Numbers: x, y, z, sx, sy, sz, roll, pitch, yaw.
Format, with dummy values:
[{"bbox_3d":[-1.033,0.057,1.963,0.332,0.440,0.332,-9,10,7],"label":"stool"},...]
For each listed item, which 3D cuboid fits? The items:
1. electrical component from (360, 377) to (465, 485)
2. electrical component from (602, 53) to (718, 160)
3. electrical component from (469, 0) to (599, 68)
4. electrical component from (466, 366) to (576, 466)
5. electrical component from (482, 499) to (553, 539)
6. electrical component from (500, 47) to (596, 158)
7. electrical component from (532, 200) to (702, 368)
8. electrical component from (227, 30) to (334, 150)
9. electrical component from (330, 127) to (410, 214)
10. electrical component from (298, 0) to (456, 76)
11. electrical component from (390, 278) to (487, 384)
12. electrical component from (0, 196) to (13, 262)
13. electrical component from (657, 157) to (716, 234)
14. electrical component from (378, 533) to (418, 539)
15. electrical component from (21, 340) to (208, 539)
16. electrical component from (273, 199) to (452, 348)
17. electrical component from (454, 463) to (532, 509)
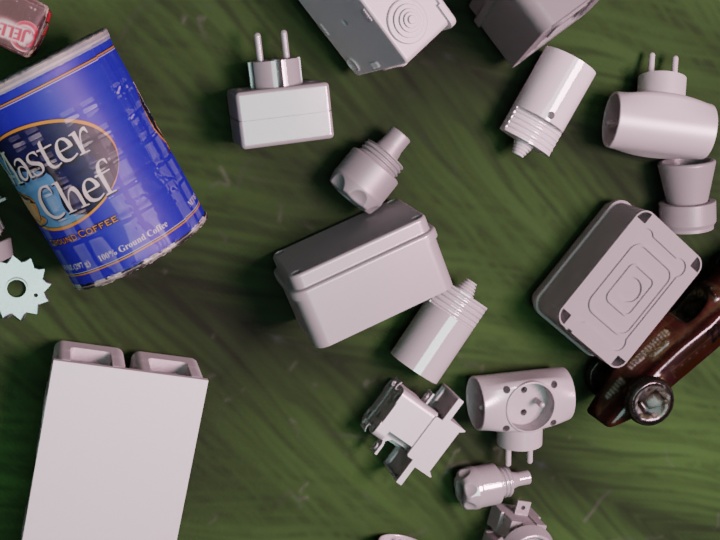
[{"bbox_3d":[0.039,0.121,0.840,0.064,0.042,0.081,37,90,-18],"label":"electrical component"},{"bbox_3d":[0.233,-0.129,0.834,0.077,0.043,0.079,7,83,-5],"label":"electrical component"},{"bbox_3d":[0.128,-0.197,0.753,0.078,0.113,0.057,-37,90,-4],"label":"electrical component"},{"bbox_3d":[0.128,0.120,0.862,0.077,0.044,0.079,-5,104,-14],"label":"electrical component"},{"bbox_3d":[0.130,0.224,0.880,0.048,0.055,0.066,11,99,-17],"label":"electrical component"},{"bbox_3d":[0.139,-0.122,0.812,0.043,0.043,0.081,28,94,-19],"label":"electrical component"},{"bbox_3d":[0.201,0.010,0.850,0.078,0.057,0.113,39,90,-19],"label":"electrical component"},{"bbox_3d":[-0.059,-0.129,0.755,0.066,0.047,0.076,-9,104,-13],"label":"electrical component"},{"bbox_3d":[0.011,-0.076,0.788,0.043,0.043,0.062,39,89,-19],"label":"electrical component"},{"bbox_3d":[0.005,-0.183,0.735,0.048,0.100,0.099,-45,110,-15],"label":"electrical component"},{"bbox_3d":[0.064,0.042,0.828,0.043,0.043,0.081,33,92,-19],"label":"electrical component"},{"bbox_3d":[-0.265,-0.026,0.725,0.066,0.048,0.055,-25,100,-8],"label":"electrical component"},{"bbox_3d":[0.261,-0.060,0.858,0.045,0.045,0.055,-9,105,-13],"label":"electrical component"},{"bbox_3d":[0.044,0.260,0.870,0.079,0.044,0.077,11,99,-17],"label":"electrical component"},{"bbox_3d":[-0.183,0.152,0.777,0.105,0.060,0.186,10,99,-17],"label":"electrical component"},{"bbox_3d":[0.000,0.000,0.784,0.113,0.078,0.057,-25,110,-9],"label":"electrical component"},{"bbox_3d":[0.109,0.173,0.874,0.061,0.035,0.035,-7,104,-16],"label":"electrical component"}]
